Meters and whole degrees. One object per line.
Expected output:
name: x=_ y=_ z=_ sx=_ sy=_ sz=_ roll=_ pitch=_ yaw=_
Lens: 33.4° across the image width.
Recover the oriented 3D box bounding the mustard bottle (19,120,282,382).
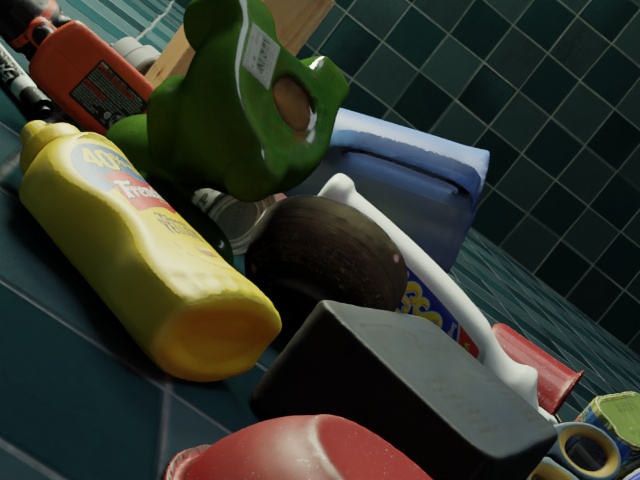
mustard bottle: x=-0.108 y=-0.006 z=0.576 sx=0.192 sy=0.058 sz=0.096 roll=43 pitch=12 yaw=30

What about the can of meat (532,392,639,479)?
can of meat: x=0.229 y=0.170 z=0.856 sx=0.101 sy=0.084 sz=0.057 roll=2 pitch=41 yaw=-49

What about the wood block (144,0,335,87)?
wood block: x=-0.090 y=-0.178 z=1.026 sx=0.090 sy=0.206 sz=0.091 roll=34 pitch=10 yaw=-24

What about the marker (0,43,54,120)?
marker: x=-0.233 y=-0.126 z=0.805 sx=0.121 sy=0.020 sz=0.020 roll=45 pitch=11 yaw=35

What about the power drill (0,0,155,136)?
power drill: x=-0.199 y=-0.146 z=0.819 sx=0.184 sy=0.057 sz=0.188 roll=42 pitch=1 yaw=-32

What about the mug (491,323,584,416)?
mug: x=0.163 y=0.121 z=0.895 sx=0.081 sy=0.093 sz=0.117 roll=36 pitch=21 yaw=17

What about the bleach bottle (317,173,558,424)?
bleach bottle: x=0.080 y=0.065 z=0.817 sx=0.251 sy=0.102 sz=0.068 roll=39 pitch=5 yaw=2

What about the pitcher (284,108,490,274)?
pitcher: x=0.040 y=-0.067 z=1.058 sx=0.243 sy=0.149 sz=0.145 roll=19 pitch=31 yaw=0

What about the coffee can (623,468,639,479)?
coffee can: x=0.251 y=0.218 z=0.722 sx=0.103 sy=0.103 sz=0.140 roll=39 pitch=9 yaw=5

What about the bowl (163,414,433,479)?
bowl: x=0.016 y=0.122 z=0.436 sx=0.162 sy=0.055 sz=0.162 roll=37 pitch=10 yaw=-8

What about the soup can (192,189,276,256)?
soup can: x=-0.086 y=-0.041 z=0.806 sx=0.068 sy=0.068 sz=0.102 roll=27 pitch=15 yaw=-51

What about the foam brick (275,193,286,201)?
foam brick: x=-0.059 y=-0.024 z=0.882 sx=0.078 sy=0.051 sz=0.053 roll=40 pitch=10 yaw=13

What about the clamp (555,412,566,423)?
clamp: x=0.208 y=0.181 z=0.953 sx=0.120 sy=0.039 sz=0.172 roll=7 pitch=32 yaw=-49

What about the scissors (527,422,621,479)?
scissors: x=0.142 y=0.131 z=0.777 sx=0.202 sy=0.096 sz=0.016 roll=48 pitch=-29 yaw=5
